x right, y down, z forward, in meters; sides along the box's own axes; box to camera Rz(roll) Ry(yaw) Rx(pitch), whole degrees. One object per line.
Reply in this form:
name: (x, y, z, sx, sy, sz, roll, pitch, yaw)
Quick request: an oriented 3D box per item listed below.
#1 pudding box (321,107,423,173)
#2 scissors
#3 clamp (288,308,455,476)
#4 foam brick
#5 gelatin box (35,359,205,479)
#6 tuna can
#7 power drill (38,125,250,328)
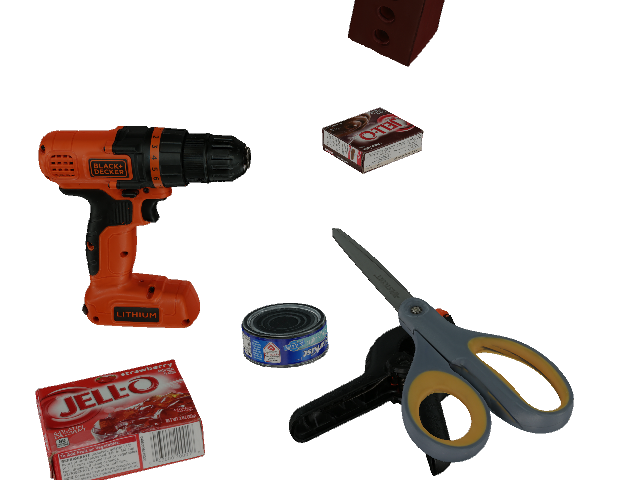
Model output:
pudding box: (0.072, -0.140, 1.479, 0.113, 0.039, 0.090, -25, 41, -31)
scissors: (0.046, 0.056, 0.595, 0.096, 0.016, 0.202, -34, 46, -30)
clamp: (0.070, 0.109, 0.786, 0.120, 0.039, 0.171, 20, 41, 29)
foam brick: (0.058, -0.174, 0.757, 0.053, 0.051, 0.078, 27, -34, 12)
gelatin box: (-0.121, 0.108, 0.638, 0.089, 0.030, 0.073, -10, 25, -17)
tuna can: (-0.035, 0.093, 1.060, 0.086, 0.034, 0.086, -3, 20, 1)
power drill: (-0.151, -0.013, 0.957, 0.184, 0.188, 0.057, 2, 27, 6)
